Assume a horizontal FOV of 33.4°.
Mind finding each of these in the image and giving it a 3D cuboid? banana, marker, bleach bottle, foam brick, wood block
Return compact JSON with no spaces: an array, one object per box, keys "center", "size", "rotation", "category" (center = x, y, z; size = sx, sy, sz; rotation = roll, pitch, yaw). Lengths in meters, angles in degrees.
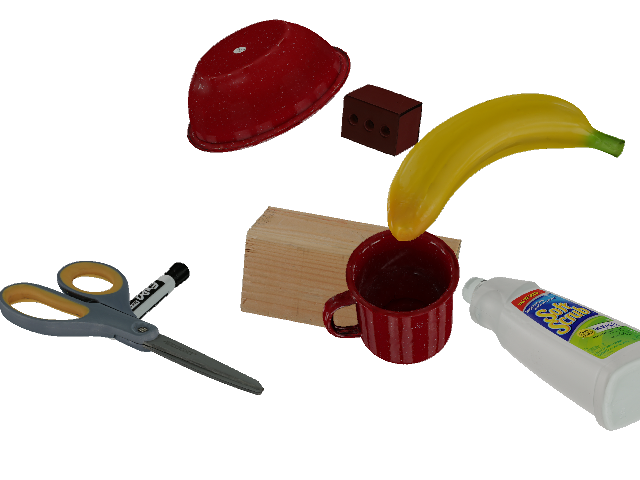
[{"center":[0.104,-0.055,0.661],"size":[0.197,0.037,0.070],"rotation":[-22,45,-31],"category":"banana"},{"center":[-0.154,0.052,0.961],"size":[0.020,0.020,0.121],"rotation":[0,25,28],"category":"marker"},{"center":[0.223,0.093,1.046],"size":[0.102,0.068,0.251],"rotation":[-17,26,-28],"category":"bleach bottle"},{"center":[0.069,-0.138,1.214],"size":[0.078,0.053,0.051],"rotation":[23,35,30],"category":"foam brick"},{"center":[0.031,0.036,1.091],"size":[0.206,0.091,0.090],"rotation":[11,22,10],"category":"wood block"}]

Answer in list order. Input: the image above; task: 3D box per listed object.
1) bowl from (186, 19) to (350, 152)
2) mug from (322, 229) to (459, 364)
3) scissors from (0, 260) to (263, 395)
[{"center":[-0.058,-0.147,0.941],"size":[0.162,0.055,0.162],"rotation":[-21,32,13],"category":"bowl"},{"center":[0.059,0.054,0.896],"size":[0.117,0.093,0.081],"rotation":[-18,-40,-8],"category":"mug"},{"center":[-0.118,0.053,0.718],"size":[0.202,0.016,0.096],"rotation":[12,29,14],"category":"scissors"}]
